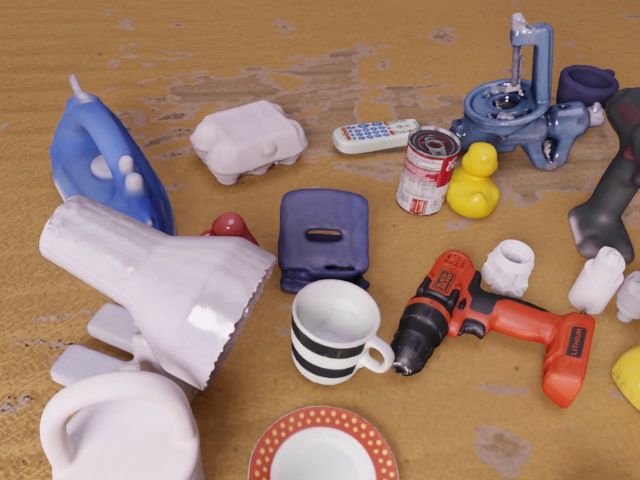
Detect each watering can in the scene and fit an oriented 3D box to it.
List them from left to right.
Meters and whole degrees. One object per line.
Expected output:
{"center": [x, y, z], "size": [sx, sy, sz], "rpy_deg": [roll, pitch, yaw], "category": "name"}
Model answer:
{"center": [-0.132, 0.161, 0.407], "size": [0.101, 0.194, 0.172], "rpy_deg": [-24, 52, -28], "category": "watering can"}

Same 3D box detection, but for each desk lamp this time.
{"center": [-0.143, 0.066, 0.488], "size": [0.203, 0.213, 0.118], "rpy_deg": [17, 45, 11], "category": "desk lamp"}

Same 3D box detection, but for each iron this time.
{"center": [-0.241, -0.082, 0.678], "size": [0.119, 0.141, 0.257], "rpy_deg": [-24, 52, -28], "category": "iron"}

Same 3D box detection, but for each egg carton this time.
{"center": [-0.098, -0.138, 0.803], "size": [0.151, 0.069, 0.107], "rpy_deg": [-24, 52, -27], "category": "egg carton"}

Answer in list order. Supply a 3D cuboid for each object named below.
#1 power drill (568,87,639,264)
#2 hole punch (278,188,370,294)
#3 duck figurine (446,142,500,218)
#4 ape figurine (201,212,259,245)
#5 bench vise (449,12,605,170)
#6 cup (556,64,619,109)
{"center": [0.384, -0.074, 0.698], "size": [0.075, 0.208, 0.229], "rpy_deg": [7, 44, 1], "category": "power drill"}
{"center": [0.006, 0.002, 0.658], "size": [0.108, 0.091, 0.101], "rpy_deg": [2, 45, -5], "category": "hole punch"}
{"center": [0.214, -0.089, 0.780], "size": [0.077, 0.086, 0.104], "rpy_deg": [9, 44, 2], "category": "duck figurine"}
{"center": [-0.102, 0.006, 0.641], "size": [0.076, 0.092, 0.077], "rpy_deg": [-18, 49, -23], "category": "ape figurine"}
{"center": [0.306, -0.216, 0.825], "size": [0.207, 0.220, 0.121], "rpy_deg": [-6, 46, -13], "category": "bench vise"}
{"center": [0.435, -0.231, 0.945], "size": [0.118, 0.095, 0.091], "rpy_deg": [-27, 54, -30], "category": "cup"}
